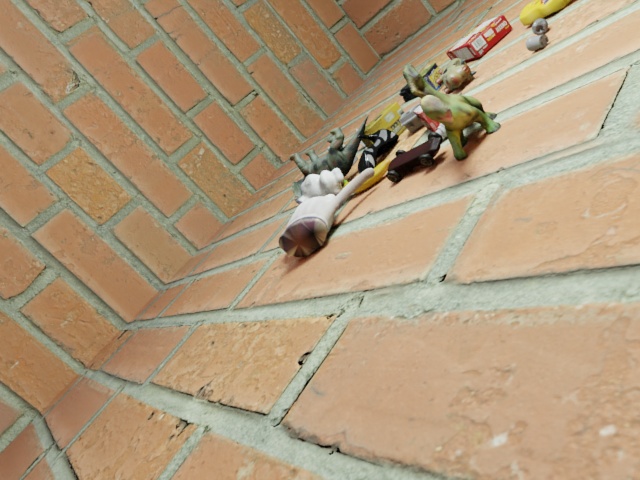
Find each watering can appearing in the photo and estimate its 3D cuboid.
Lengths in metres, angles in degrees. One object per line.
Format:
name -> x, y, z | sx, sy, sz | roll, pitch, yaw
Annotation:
watering can -> 0.004, -0.073, 1.457 | 0.343, 0.103, 0.229 | -34, 17, 27

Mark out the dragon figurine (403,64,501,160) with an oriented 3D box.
dragon figurine -> 0.296, -0.335, 1.219 | 0.120, 0.241, 0.419 | -41, 16, 26

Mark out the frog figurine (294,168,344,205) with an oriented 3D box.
frog figurine -> 0.014, -0.164, 1.609 | 0.157, 0.139, 0.123 | -57, -21, 19
